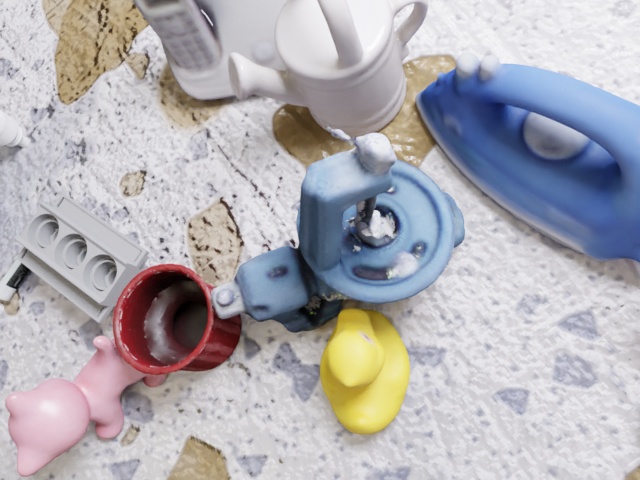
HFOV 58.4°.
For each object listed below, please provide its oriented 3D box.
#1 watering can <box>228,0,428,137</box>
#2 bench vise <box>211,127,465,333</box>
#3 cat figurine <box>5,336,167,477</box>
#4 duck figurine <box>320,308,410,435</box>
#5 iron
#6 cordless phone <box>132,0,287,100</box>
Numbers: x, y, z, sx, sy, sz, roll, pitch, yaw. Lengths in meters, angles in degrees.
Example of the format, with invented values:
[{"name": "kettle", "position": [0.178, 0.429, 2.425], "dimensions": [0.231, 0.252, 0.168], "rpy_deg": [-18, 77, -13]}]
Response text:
[{"name": "watering can", "position": [0.007, -0.167, 0.485], "dimensions": [0.100, 0.194, 0.173], "rpy_deg": [43, 89, 21]}, {"name": "bench vise", "position": [0.011, 0.010, 0.421], "dimensions": [0.207, 0.220, 0.121], "rpy_deg": [-43, 69, 0]}, {"name": "cat figurine", "position": [-0.213, 0.136, 0.499], "dimensions": [0.067, 0.118, 0.128], "rpy_deg": [35, 86, 21]}, {"name": "duck figurine", "position": [0.031, 0.103, 0.462], "dimensions": [0.077, 0.086, 0.104], "rpy_deg": [-4, 74, 14]}, {"name": "iron", "position": [0.178, -0.088, 0.447], "dimensions": [0.257, 0.142, 0.119], "rpy_deg": [32, 85, 20]}, {"name": "cordless phone", "position": [-0.097, -0.216, 0.530], "dimensions": [0.147, 0.185, 0.094], "rpy_deg": [-11, 72, 12]}]
